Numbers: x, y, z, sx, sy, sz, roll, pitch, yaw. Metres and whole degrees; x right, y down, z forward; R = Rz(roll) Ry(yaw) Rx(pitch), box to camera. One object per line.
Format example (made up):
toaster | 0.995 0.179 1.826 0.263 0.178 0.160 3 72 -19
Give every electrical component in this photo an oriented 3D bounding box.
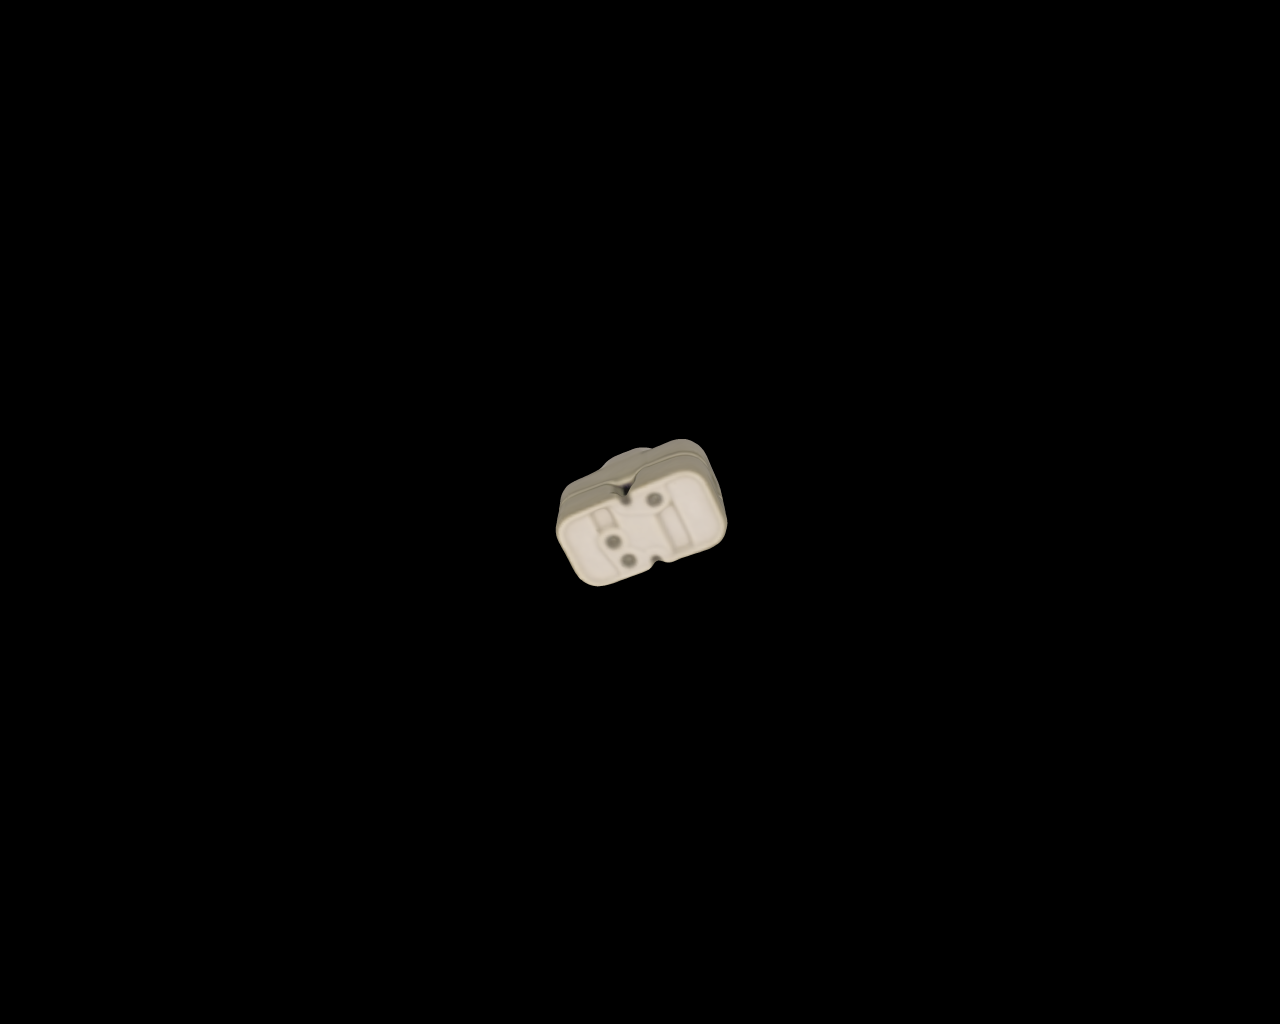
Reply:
electrical component | 0.001 -0.003 0.650 0.095 0.053 0.059 -21 25 10
